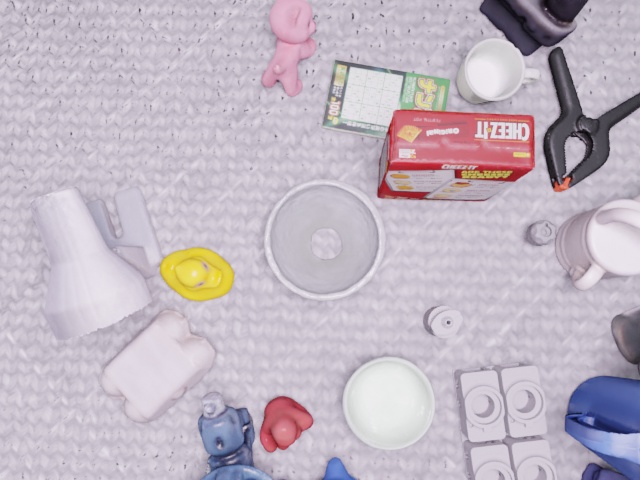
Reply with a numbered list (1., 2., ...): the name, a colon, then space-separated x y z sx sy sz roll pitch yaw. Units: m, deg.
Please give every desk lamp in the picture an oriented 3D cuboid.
1. desk lamp: -0.287 0.021 0.740 0.118 0.213 0.203 -20 83 -1

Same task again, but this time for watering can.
1. watering can: 0.391 -0.009 0.738 0.101 0.194 0.173 18 84 4

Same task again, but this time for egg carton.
1. egg carton: -0.224 0.176 0.792 0.107 0.069 0.150 45 86 6

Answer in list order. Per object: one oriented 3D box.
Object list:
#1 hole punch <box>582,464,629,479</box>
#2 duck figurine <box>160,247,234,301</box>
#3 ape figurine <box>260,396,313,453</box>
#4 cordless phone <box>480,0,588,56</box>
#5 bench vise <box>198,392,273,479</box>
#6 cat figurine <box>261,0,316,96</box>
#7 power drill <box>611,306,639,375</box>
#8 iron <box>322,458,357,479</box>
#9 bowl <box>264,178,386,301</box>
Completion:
1. hole punch: 0.391 0.364 0.746 0.101 0.091 0.109 22 84 4
2. duck figurine: -0.177 0.046 0.798 0.104 0.086 0.077 14 84 3
3. ape figurine: -0.047 0.252 0.768 0.078 0.092 0.076 -12 83 0
4. cordless phone: 0.306 -0.352 0.785 0.147 0.185 0.094 44 86 6
5. bench vise: -0.125 0.304 0.700 0.121 0.220 0.207 -33 83 -2
6. cat figurine: -0.045 -0.288 0.819 0.067 0.118 0.128 16 84 3
7. power drill: 0.460 0.119 0.714 0.229 0.208 0.075 -23 83 -1
8. iron: 0.030 0.424 0.722 0.118 0.141 0.258 -23 83 -1
9. bowl: 0.007 0.003 0.805 0.167 0.075 0.167 0 83 1
